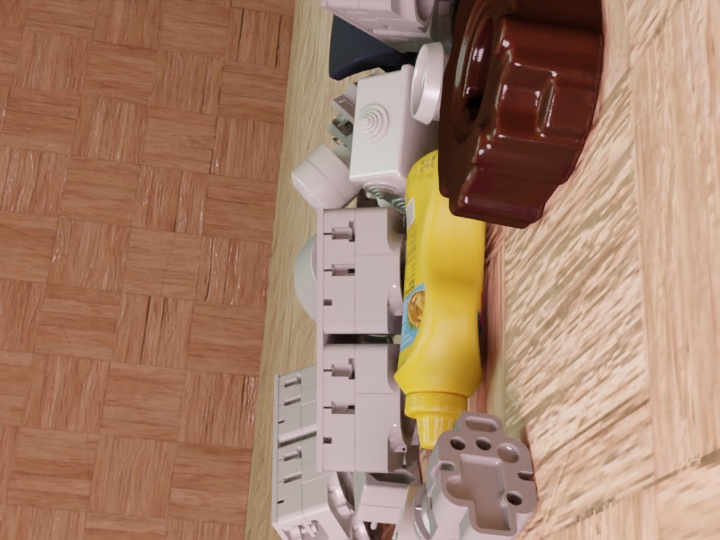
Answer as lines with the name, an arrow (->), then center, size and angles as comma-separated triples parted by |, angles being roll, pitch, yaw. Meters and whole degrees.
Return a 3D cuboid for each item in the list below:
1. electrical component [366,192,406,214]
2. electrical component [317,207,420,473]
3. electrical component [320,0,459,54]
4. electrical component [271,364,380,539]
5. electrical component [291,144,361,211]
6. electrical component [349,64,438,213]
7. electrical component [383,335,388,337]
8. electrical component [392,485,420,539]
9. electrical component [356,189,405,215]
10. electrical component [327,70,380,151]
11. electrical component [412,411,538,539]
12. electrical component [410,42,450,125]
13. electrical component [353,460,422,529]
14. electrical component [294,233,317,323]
electrical component -> 0.039, -0.086, 0.914 | 0.095, 0.059, 0.053 | -101, 20, -64
electrical component -> 0.013, 0.051, 0.803 | 0.105, 0.060, 0.186 | 14, -105, -74
electrical component -> 0.039, -0.231, 0.815 | 0.186, 0.060, 0.105 | -3, -79, -70
electrical component -> -0.031, 0.186, 0.998 | 0.186, 0.060, 0.105 | -95, -18, -54
electrical component -> -0.019, -0.089, 0.976 | 0.074, 0.052, 0.138 | -43, 1, -2
electrical component -> 0.036, -0.096, 0.819 | 0.100, 0.048, 0.099 | 24, -113, -52
electrical component -> 0.015, 0.053, 1.048 | 0.061, 0.035, 0.035 | 108, 167, -59
electrical component -> 0.037, 0.187, 0.681 | 0.099, 0.064, 0.099 | -173, 90, -82
electrical component -> 0.028, -0.084, 1.020 | 0.089, 0.050, 0.055 | 107, 167, -50
electrical component -> 0.004, -0.147, 1.018 | 0.081, 0.042, 0.063 | -35, -14, -48
electrical component -> 0.061, 0.127, 0.595 | 0.078, 0.058, 0.057 | -92, 15, -45
electrical component -> 0.069, -0.128, 0.757 | 0.078, 0.057, 0.058 | 180, 97, -82
electrical component -> 0.017, 0.178, 0.883 | 0.083, 0.047, 0.075 | -96, 16, -58
electrical component -> 0.000, 0.000, 0.960 | 0.060, 0.108, 0.108 | 131, 146, -65
